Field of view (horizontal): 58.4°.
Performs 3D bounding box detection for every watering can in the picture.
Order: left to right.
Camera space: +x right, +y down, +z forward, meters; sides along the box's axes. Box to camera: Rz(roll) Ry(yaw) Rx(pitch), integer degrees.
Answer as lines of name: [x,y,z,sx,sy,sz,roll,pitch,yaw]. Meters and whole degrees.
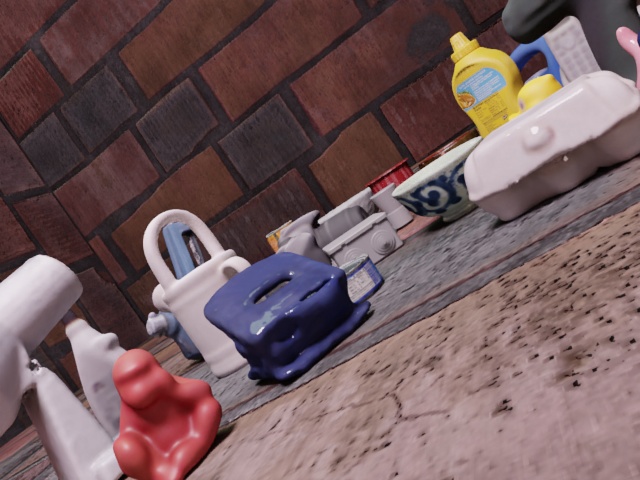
watering can: [-0.138,0.056,0.670,0.172,0.194,0.101,-32,4,22]

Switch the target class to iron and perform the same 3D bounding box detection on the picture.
iron: [0.356,-0.263,0.944,0.119,0.141,0.258,-35,3,-19]

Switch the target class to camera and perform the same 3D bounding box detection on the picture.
camera: [0.008,0.003,0.837,0.136,0.101,0.143,-33,4,17]

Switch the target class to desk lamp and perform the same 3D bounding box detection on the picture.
desk lamp: [-0.251,0.131,0.519,0.117,0.213,0.204,-30,5,44]

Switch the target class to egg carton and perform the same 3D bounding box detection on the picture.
egg carton: [0.193,-0.079,0.479,0.150,0.069,0.107,-32,4,31]

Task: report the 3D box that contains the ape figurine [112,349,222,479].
ape figurine: [-0.117,0.121,0.410,0.078,0.092,0.076,-35,4,-11]

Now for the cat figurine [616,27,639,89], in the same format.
cat figurine: [0.276,-0.161,0.435,0.067,0.118,0.128,-34,3,-5]

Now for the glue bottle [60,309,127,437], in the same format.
glue bottle: [-0.249,0.144,0.659,0.078,0.173,0.037,-33,4,8]

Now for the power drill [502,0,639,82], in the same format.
power drill: [0.312,-0.250,0.584,0.229,0.208,0.076,-30,5,46]

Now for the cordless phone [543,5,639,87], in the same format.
cordless phone: [0.362,-0.280,0.745,0.147,0.185,0.094,-31,5,39]

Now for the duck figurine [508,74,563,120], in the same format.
duck figurine: [0.245,-0.131,0.593,0.104,0.086,0.078,-30,5,46]

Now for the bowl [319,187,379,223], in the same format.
bowl: [0.058,-0.036,1.147,0.167,0.075,0.167,-34,3,3]

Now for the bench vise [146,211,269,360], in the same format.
bench vise: [-0.196,0.063,0.915,0.121,0.220,0.208,-32,4,26]

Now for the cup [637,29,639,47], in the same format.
cup: [0.214,-0.094,0.274,0.118,0.095,0.091,-35,4,-13]

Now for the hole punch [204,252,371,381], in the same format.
hole punch: [-0.030,0.057,0.490,0.109,0.091,0.101,-36,4,-28]
